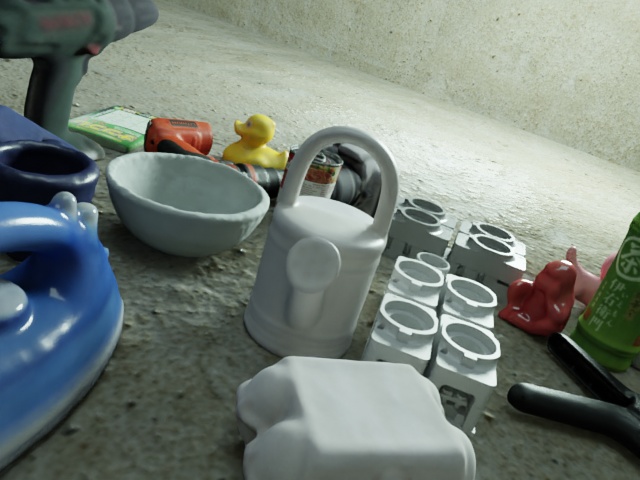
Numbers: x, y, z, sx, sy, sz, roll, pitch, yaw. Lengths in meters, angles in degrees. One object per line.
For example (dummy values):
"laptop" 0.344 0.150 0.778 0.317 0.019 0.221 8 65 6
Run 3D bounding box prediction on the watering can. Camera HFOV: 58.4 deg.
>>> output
"watering can" 0.007 0.002 0.481 0.101 0.194 0.172 10 24 -17

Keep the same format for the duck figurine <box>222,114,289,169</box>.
"duck figurine" -0.093 -0.150 0.886 0.104 0.086 0.077 18 23 2

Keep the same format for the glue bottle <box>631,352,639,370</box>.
"glue bottle" 0.403 0.066 0.646 0.037 0.173 0.078 24 24 14

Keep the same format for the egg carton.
"egg carton" 0.022 0.130 0.367 0.151 0.069 0.107 8 25 -21

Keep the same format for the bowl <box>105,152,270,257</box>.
"bowl" -0.141 -0.029 0.599 0.167 0.075 0.167 15 23 -6

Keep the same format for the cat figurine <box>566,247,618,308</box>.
"cat figurine" 0.365 0.047 0.730 0.127 0.118 0.067 18 23 2

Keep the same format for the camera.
"camera" 0.019 -0.094 0.823 0.142 0.101 0.137 30 26 27

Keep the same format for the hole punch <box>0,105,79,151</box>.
"hole punch" -0.292 -0.082 0.590 0.101 0.091 0.108 6 26 -25

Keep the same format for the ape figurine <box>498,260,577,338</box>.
"ape figurine" 0.259 0.063 0.653 0.076 0.092 0.077 11 24 -14

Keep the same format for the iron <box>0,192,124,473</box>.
"iron" -0.194 0.035 0.334 0.118 0.141 0.259 22 24 12

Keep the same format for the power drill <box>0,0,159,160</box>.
"power drill" -0.305 -0.205 0.704 0.075 0.208 0.230 28 25 23

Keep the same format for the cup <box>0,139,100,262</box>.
"cup" -0.249 -0.035 0.510 0.092 0.095 0.117 8 25 -21
